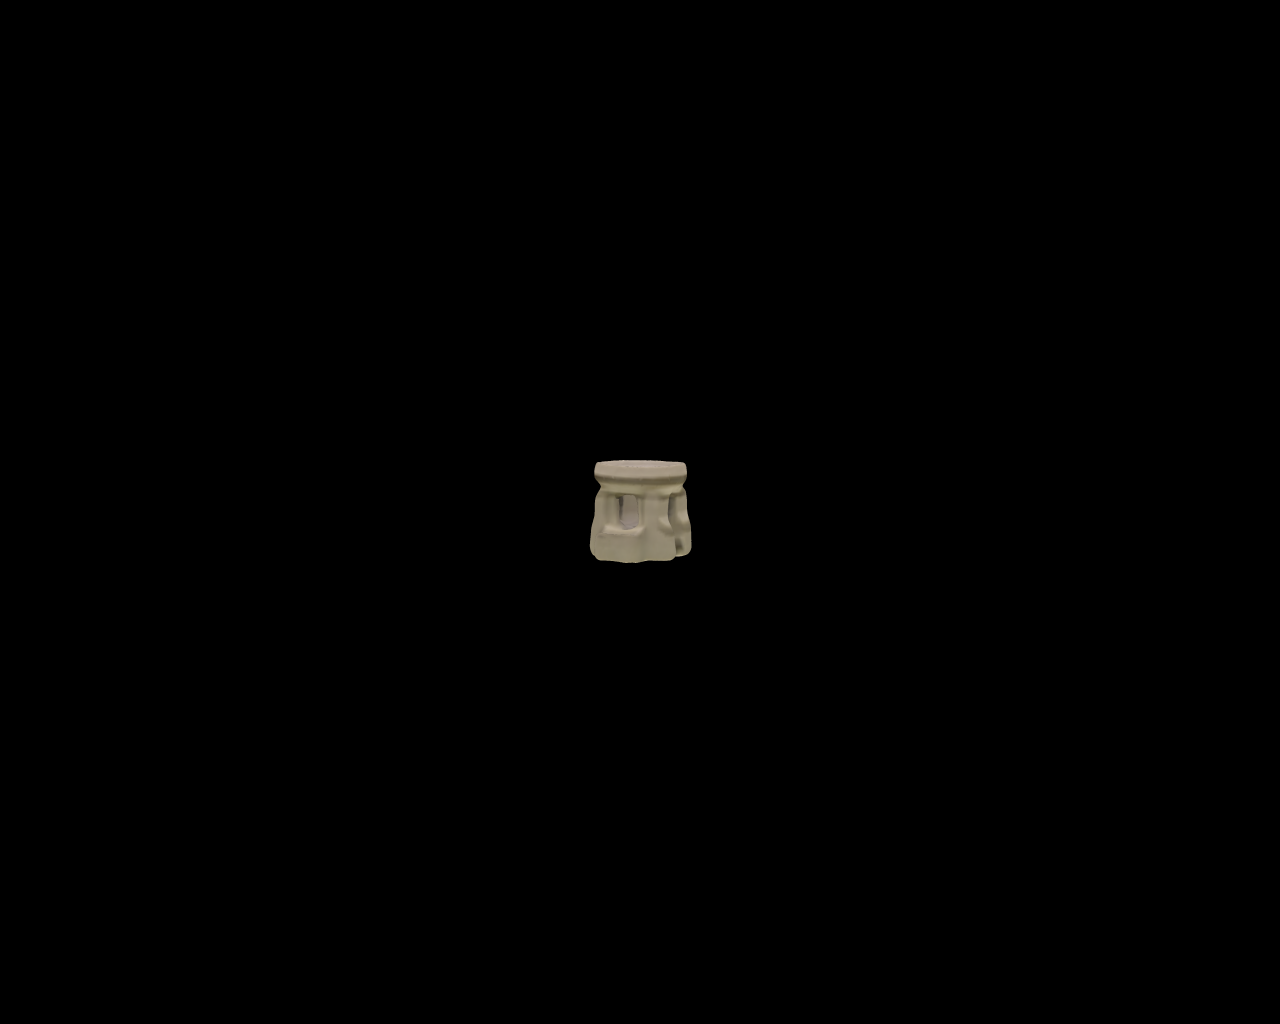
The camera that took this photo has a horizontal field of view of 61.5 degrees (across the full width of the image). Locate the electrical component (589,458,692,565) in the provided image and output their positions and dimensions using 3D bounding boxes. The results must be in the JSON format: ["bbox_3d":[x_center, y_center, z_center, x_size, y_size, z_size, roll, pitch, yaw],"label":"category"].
[{"bbox_3d":[0.001,-0.003,0.650,0.058,0.057,0.078,4,8,28],"label":"electrical component"}]
